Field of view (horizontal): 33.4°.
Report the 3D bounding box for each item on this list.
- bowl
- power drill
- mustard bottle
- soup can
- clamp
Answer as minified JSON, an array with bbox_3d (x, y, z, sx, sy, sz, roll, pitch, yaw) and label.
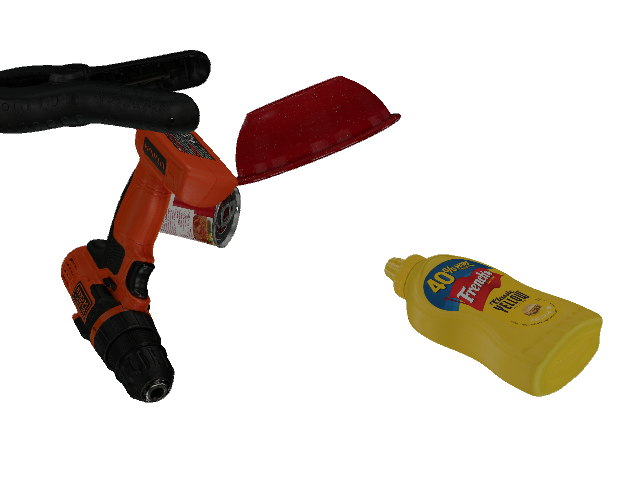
[{"bbox_3d":[-0.014,-0.104,0.947,0.162,0.055,0.162,-22,9,4],"label":"bowl"},{"bbox_3d":[-0.137,0.011,0.852,0.057,0.188,0.185,13,24,-42],"label":"power drill"},{"bbox_3d":[0.131,0.058,0.895,0.192,0.058,0.096,26,42,37],"label":"mustard bottle"},{"bbox_3d":[-0.145,-0.036,1.145,0.102,0.068,0.068,13,4,16],"label":"soup can"},{"bbox_3d":[-0.150,-0.097,0.690,0.171,0.039,0.120,3,20,7],"label":"clamp"}]
